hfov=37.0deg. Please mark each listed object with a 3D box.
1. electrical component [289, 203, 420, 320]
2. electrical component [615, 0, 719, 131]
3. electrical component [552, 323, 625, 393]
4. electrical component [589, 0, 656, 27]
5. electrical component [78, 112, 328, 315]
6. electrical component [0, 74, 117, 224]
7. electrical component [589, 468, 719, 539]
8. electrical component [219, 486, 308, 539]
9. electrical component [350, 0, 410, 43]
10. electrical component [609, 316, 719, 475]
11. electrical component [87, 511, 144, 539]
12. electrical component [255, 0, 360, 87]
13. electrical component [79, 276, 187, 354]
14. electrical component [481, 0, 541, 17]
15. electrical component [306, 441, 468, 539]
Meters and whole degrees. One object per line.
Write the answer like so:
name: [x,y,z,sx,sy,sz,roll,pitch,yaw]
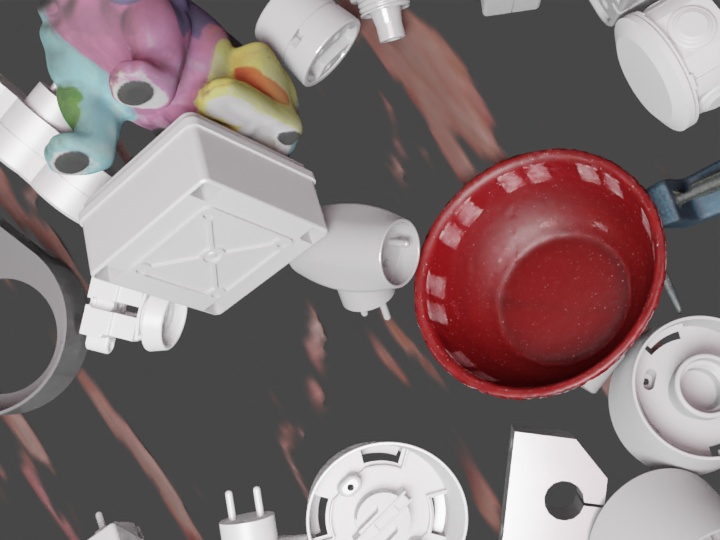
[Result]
electrical component: [0.000,0.000,0.696,0.077,0.043,0.079,8,131,37]
electrical component: [0.199,-0.132,0.672,0.051,0.080,0.080,-31,87,-1]
electrical component: [0.154,0.043,0.691,0.040,0.040,0.078,38,92,4]
electrical component: [0.173,-0.196,0.666,0.059,0.095,0.053,-31,87,3]
electrical component: [-0.096,-0.030,0.661,0.109,0.109,0.056,-36,55,27]
electrical component: [-0.210,-0.100,0.718,0.138,0.052,0.073,40,92,5]
electrical component: [0.197,0.180,0.667,0.099,0.064,0.099,-12,119,-23]
electrical component: [-0.071,0.182,0.705,0.077,0.043,0.079,-9,88,5]
electrical component: [0.014,-0.181,0.706,0.048,0.048,0.062,-14,95,4]
electrical component: [0.213,0.079,0.686,0.099,0.064,0.099,0,75,1]
electrical component: [-0.156,0.191,0.702,0.047,0.083,0.075,-36,48,3]
electrical component: [-0.035,-0.156,0.704,0.047,0.055,0.055,41,92,8]
electrical component: [-0.148,0.027,0.714,0.055,0.048,0.066,13,90,12]
electrical component: [0.076,-0.211,0.699,0.076,0.047,0.083,-7,88,5]
electrical component: [0.014,0.156,0.685,0.099,0.064,0.099,0,87,-8]
